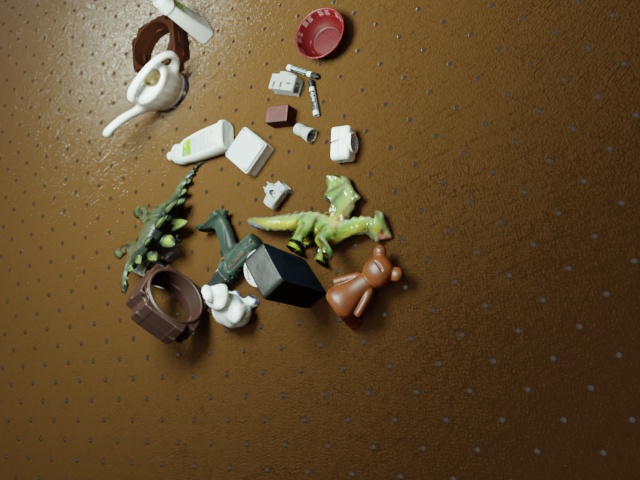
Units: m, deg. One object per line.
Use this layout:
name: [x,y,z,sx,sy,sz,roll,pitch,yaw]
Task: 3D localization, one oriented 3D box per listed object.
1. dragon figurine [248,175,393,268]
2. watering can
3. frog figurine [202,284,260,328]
dragon figurine: [0.004,-0.071,1.405,0.413,0.120,0.245,26,75,27]
watering can: [-0.565,-0.472,1.702,0.104,0.225,0.345,42,101,8]
frog figurine: [-0.267,0.186,1.440,0.139,0.158,0.122,33,98,28]
